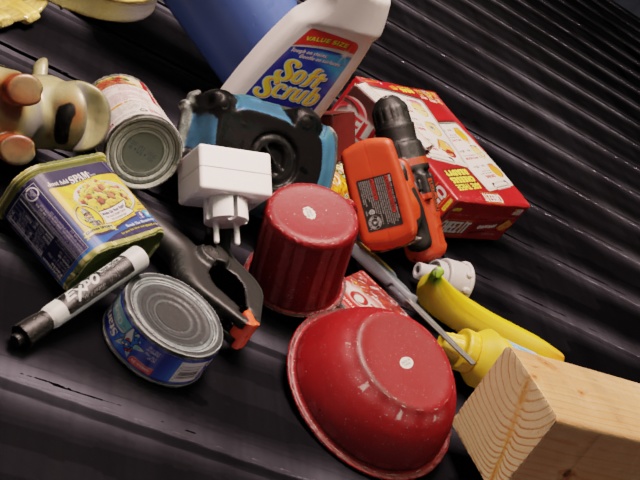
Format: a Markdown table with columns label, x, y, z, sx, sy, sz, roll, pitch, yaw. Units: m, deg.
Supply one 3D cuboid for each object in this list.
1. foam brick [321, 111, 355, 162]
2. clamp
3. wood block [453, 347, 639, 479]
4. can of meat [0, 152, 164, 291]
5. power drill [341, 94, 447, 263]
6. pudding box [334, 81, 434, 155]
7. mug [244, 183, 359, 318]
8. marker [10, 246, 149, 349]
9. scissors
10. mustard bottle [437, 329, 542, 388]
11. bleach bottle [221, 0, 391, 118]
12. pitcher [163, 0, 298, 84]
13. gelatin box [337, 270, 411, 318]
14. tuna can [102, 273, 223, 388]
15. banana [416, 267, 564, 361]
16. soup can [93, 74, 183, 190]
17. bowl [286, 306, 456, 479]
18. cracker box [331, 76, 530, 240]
| label | x | y | z | sx | sy | sz | roll | pitch | yaw |
| --- | --- | --- | --- | --- | --- | --- | --- | --- | --- |
| foam brick | -0.008 | -0.109 | 1.122 | 0.078 | 0.051 | 0.052 | 5 | 11 | 30 |
| clamp | -0.090 | 0.019 | 0.882 | 0.120 | 0.039 | 0.172 | -6 | 49 | -46 |
| wood block | 0.231 | 0.172 | 0.915 | 0.205 | 0.091 | 0.090 | 18 | 27 | -31 |
| can of meat | -0.177 | -0.013 | 0.804 | 0.084 | 0.058 | 0.101 | 47 | 29 | 11 |
| power drill | 0.076 | -0.063 | 1.077 | 0.187 | 0.057 | 0.184 | -12 | 85 | -72 |
| pudding box | 0.057 | -0.109 | 1.200 | 0.113 | 0.090 | 0.039 | 42 | 26 | 6 |
| mug | -0.006 | 0.001 | 0.923 | 0.093 | 0.082 | 0.117 | 38 | 46 | 24 |
| marker | -0.166 | 0.040 | 0.741 | 0.020 | 0.020 | 0.120 | 43 | 46 | 9 |
| scissors | 0.081 | 0.052 | 1.022 | 0.202 | 0.016 | 0.096 | 44 | 6 | 18 |
| mustard bottle | 0.195 | 0.131 | 1.025 | 0.191 | 0.058 | 0.096 | 25 | 5 | -18 |
| bleach bottle | -0.021 | -0.174 | 1.027 | 0.102 | 0.251 | 0.068 | 29 | 28 | -18 |
| pitcher | -0.085 | -0.259 | 1.113 | 0.242 | 0.149 | 0.145 | 57 | 28 | -33 |
| gelatin box | 0.046 | 0.073 | 0.974 | 0.089 | 0.030 | 0.073 | 45 | 28 | 13 |
| tuna can | -0.115 | 0.065 | 0.786 | 0.086 | 0.034 | 0.086 | 29 | 28 | -18 |
| banana | 0.160 | 0.082 | 1.072 | 0.197 | 0.037 | 0.070 | 32 | -10 | -28 |
| soup can | -0.161 | -0.093 | 0.906 | 0.068 | 0.068 | 0.102 | 20 | 17 | -32 |
| bowl | 0.055 | 0.111 | 0.866 | 0.162 | 0.055 | 0.162 | 21 | 44 | -22 |
| cracker box | 0.131 | -0.097 | 1.295 | 0.163 | 0.072 | 0.214 | 2 | 46 | -49 |
